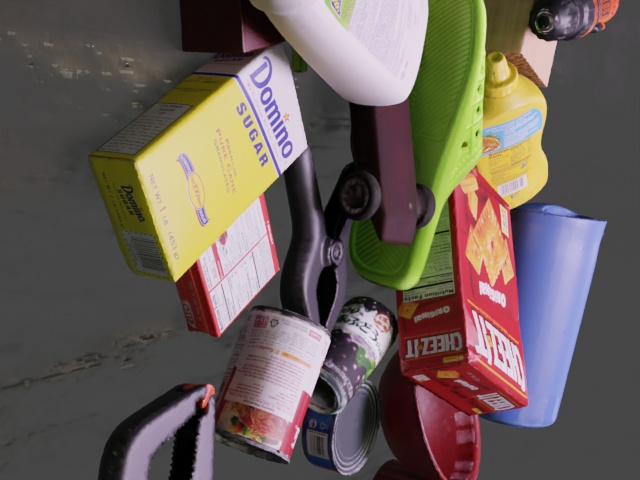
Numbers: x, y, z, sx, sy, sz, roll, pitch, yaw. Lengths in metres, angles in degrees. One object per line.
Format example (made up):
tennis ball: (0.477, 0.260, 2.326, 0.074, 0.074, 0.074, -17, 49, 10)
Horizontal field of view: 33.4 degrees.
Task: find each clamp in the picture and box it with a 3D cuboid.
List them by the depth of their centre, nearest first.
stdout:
clamp: (-0.117, 0.194, 0.710, 0.164, 0.036, 0.209, 56, 48, -33)
clamp: (-0.006, 0.001, 0.858, 0.120, 0.039, 0.171, 25, 70, -52)

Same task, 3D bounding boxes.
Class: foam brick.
foam brick: (-0.059, -0.166, 0.707, 0.051, 0.053, 0.078, -29, 123, -53)

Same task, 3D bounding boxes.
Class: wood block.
wood block: (0.194, -0.266, 1.063, 0.090, 0.090, 0.206, 26, 75, -58)

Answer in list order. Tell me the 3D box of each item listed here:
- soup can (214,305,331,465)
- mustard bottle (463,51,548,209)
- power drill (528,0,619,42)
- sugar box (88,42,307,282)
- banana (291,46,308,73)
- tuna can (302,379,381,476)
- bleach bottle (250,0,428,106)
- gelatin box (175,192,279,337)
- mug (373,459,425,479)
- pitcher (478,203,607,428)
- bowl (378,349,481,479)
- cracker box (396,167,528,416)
soup can: (-0.038, 0.108, 0.801, 0.068, 0.069, 0.102, 46, 59, -53)
mustard bottle: (0.177, -0.110, 1.057, 0.096, 0.058, 0.191, -22, 141, -5)
power drill: (0.239, -0.282, 0.991, 0.184, 0.057, 0.188, -32, 128, -58)
sugar box: (-0.074, -0.060, 0.719, 0.176, 0.048, 0.093, -48, 136, -41)
banana: (0.011, -0.220, 0.829, 0.197, 0.037, 0.069, -59, 157, -30)
tuna can: (0.019, 0.162, 0.945, 0.086, 0.034, 0.086, -22, 116, -55)
bleach bottle: (0.005, -0.171, 0.702, 0.250, 0.068, 0.102, 30, 68, -67)
gelatin box: (-0.069, 0.014, 0.764, 0.089, 0.030, 0.073, -48, 138, -43)
mug: (0.091, 0.266, 1.046, 0.117, 0.082, 0.093, -9, 105, -58)
pitcher: (0.220, 0.078, 1.182, 0.144, 0.149, 0.243, -10, 111, -73)
bowl: (0.098, 0.162, 1.010, 0.162, 0.055, 0.162, 41, 41, -51)
cracker box: (0.132, 0.039, 0.994, 0.164, 0.072, 0.213, 36, 46, -54)
